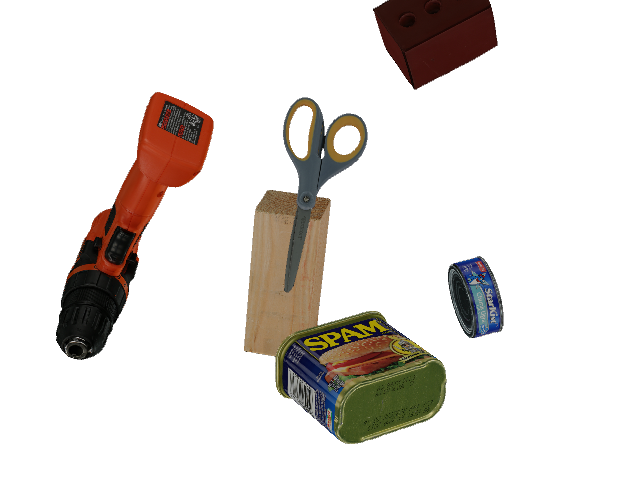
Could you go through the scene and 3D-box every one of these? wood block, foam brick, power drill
[{"bbox_3d":[-0.046,0.046,1.449,0.090,0.206,0.090,9,22,6],"label":"wood block"},{"bbox_3d":[0.090,-0.165,0.827,0.078,0.053,0.051,-29,-32,-1],"label":"foam brick"},{"bbox_3d":[-0.156,-0.014,0.869,0.057,0.188,0.184,25,30,-17],"label":"power drill"}]

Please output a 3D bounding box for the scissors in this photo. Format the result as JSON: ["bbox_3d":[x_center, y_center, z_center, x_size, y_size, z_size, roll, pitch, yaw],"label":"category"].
[{"bbox_3d":[0.005,-0.049,1.088,0.096,0.202,0.016,-4,-11,-2],"label":"scissors"}]

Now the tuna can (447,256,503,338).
[{"bbox_3d":[0.168,0.062,1.164,0.033,0.086,0.086,-14,2,-7],"label":"tuna can"}]

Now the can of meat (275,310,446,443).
[{"bbox_3d":[0.031,0.102,0.794,0.101,0.057,0.084,-13,28,-30],"label":"can of meat"}]
